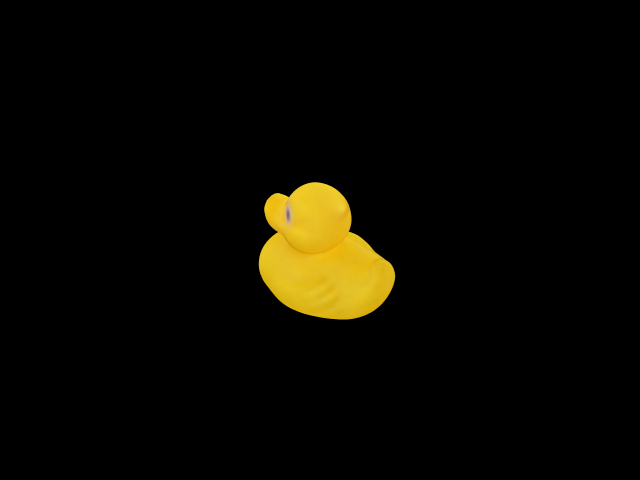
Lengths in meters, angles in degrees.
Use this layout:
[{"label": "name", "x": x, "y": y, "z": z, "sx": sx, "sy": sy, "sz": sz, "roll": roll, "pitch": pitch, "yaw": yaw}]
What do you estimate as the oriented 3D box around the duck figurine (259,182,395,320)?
[{"label": "duck figurine", "x": 0.004, "y": 0.001, "z": 0.400, "sx": 0.104, "sy": 0.086, "sz": 0.078, "roll": 22, "pitch": 49, "yaw": 21}]
